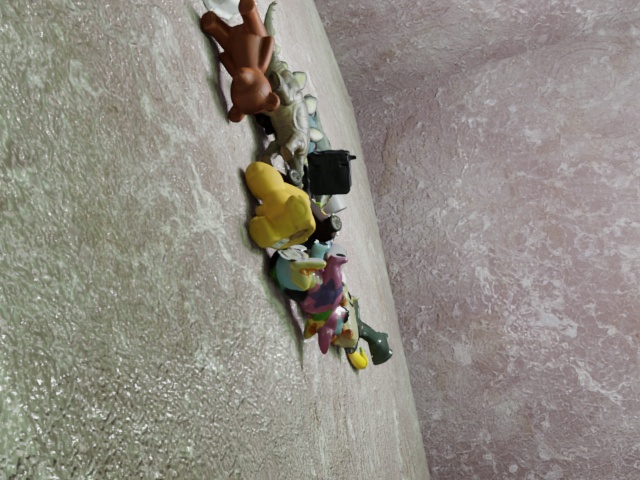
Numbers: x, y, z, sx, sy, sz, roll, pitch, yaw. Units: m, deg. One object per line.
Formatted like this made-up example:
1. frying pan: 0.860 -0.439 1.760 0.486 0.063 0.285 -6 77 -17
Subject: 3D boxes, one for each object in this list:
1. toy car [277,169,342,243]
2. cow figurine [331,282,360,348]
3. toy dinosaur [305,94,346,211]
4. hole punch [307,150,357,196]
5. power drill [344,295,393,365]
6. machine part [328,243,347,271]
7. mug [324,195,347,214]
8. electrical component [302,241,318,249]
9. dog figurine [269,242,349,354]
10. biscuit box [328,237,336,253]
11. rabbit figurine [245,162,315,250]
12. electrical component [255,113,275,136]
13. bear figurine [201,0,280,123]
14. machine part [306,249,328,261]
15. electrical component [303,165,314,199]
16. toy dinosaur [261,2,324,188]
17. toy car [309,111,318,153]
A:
1. toy car: -0.037 -0.075 1.165 0.202 0.089 0.053 48 45 -19
2. cow figurine: 0.063 0.196 1.450 0.127 0.085 0.195 48 26 -54
3. toy dinosaur: -0.025 -0.285 1.562 0.404 0.131 0.192 67 -14 5
4. hole punch: 0.029 -0.180 1.412 0.092 0.142 0.115 -54 143 -74
5. power drill: 0.123 0.283 1.569 0.207 0.086 0.232 38 25 -29
6. machine part: 0.028 0.062 1.460 0.243 0.079 0.079 -53 127 -76
7. mug: 0.035 -0.137 1.742 0.107 0.081 0.109 66 16 0
8. electrical component: -0.045 -0.040 1.289 0.114 0.058 0.134 53 25 -67
9. dog figurine: -0.019 0.124 1.093 0.109 0.191 0.219 25 -65 50
10. biscuit box: -0.003 -0.004 1.434 0.203 0.063 0.059 -64 138 -73
11. rabbit figurine: -0.078 -0.077 1.041 0.173 0.122 0.162 56 19 13
12. electrical component: -0.124 -0.301 1.268 0.078 0.045 0.102 37 39 -74
13. bear figurine: -0.149 -0.335 1.025 0.131 0.120 0.196 47 36 -60
14. machine part: 0.003 0.103 1.255 0.179 0.056 0.179 -175 -104 -90
15. electrical component: -0.053 -0.166 1.430 0.119 0.048 0.075 63 16 -45
16. toy dinosaur: -0.084 -0.312 1.207 0.198 0.105 0.470 -22 104 -63
17. toy car: -0.071 -0.287 1.403 0.103 0.109 0.161 -25 113 -56
